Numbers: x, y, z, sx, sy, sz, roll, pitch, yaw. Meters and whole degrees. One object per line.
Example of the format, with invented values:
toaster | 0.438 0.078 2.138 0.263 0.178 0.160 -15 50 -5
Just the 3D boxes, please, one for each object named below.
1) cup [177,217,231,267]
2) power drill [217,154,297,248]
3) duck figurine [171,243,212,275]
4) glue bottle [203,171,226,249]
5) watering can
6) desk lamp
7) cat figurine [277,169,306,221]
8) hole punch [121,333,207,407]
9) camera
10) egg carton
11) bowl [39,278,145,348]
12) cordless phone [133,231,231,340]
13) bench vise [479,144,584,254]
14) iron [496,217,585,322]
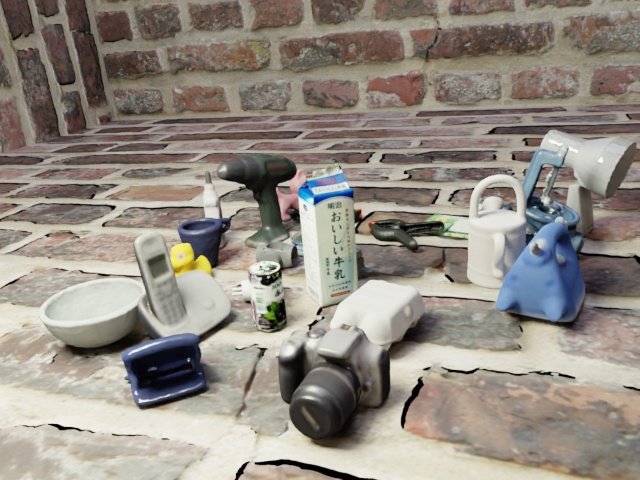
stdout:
cup | -0.233 0.006 1.197 0.118 0.095 0.091 -22 27 -38
power drill | -0.131 -0.093 1.275 0.075 0.208 0.230 9 25 32
duck figurine | -0.258 0.047 1.108 0.077 0.086 0.105 9 25 32
glue bottle | -0.241 -0.071 1.289 0.037 0.173 0.078 -7 21 -6
watering can | 0.311 -0.024 1.018 0.101 0.194 0.172 -8 21 -8
desk lamp | 0.533 -0.119 1.190 0.202 0.214 0.118 16 29 43
cat figurine | -0.063 -0.122 1.463 0.128 0.118 0.067 -18 24 -30
hole punch | -0.220 0.162 0.794 0.109 0.091 0.100 -12 22 -19
camera | 0.002 0.170 0.711 0.142 0.101 0.137 5 23 25
egg carton | 0.091 0.117 0.875 0.107 0.069 0.151 10 25 33
bowl | -0.362 0.128 0.936 0.167 0.075 0.167 -4 21 2
cordless phone | -0.224 0.065 0.914 0.093 0.185 0.148 9 25 32
bench vise | 0.395 -0.073 1.092 0.207 0.220 0.121 0 22 13
iron | 0.374 0.032 0.933 0.118 0.141 0.259 9 25 32
